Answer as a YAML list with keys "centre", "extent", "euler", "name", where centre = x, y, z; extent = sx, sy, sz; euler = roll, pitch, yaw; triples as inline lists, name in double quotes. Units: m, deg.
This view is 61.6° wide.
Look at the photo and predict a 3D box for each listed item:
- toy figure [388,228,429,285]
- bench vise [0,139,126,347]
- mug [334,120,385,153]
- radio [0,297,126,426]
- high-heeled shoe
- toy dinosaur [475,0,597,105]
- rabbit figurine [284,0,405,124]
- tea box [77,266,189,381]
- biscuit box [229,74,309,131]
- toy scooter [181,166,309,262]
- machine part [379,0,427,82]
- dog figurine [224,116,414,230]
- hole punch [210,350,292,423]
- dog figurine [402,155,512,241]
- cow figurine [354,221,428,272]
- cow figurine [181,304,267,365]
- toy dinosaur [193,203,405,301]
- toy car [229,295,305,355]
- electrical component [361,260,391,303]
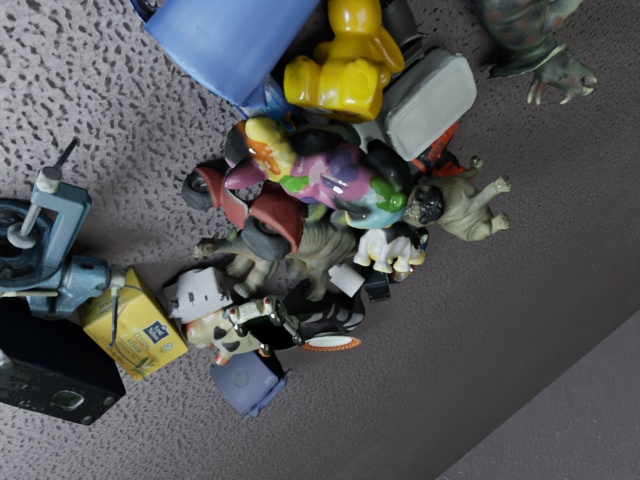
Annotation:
- centre: [0.173, 0.038, 1.112]
  extent: [0.064, 0.058, 0.154]
  euler: [19, 122, -5]
  name: "toy figure"
- centre: [-0.313, 0.008, 0.612]
  extent: [0.223, 0.129, 0.240]
  euler: [21, 132, -28]
  name: "bench vise"
- centre: [0.064, -0.139, 0.816]
  extent: [0.081, 0.110, 0.107]
  euler: [-28, 127, -8]
  name: "mug"
- centre: [-0.371, 0.159, 0.714]
  extent: [0.073, 0.131, 0.229]
  euler: [-43, 142, 0]
  name: "radio"
- centre: [-0.002, 0.151, 1.048]
  extent: [0.249, 0.086, 0.145]
  euler: [-12, 133, -38]
  name: "high-heeled shoe"
- centre: [0.296, -0.356, 0.792]
  extent: [0.404, 0.131, 0.192]
  euler: [29, 106, -44]
  name: "toy dinosaur"
- centre: [0.048, -0.241, 0.684]
  extent: [0.162, 0.122, 0.173]
  euler: [-4, 97, -55]
  name: "rabbit figurine"
- centre: [-0.281, 0.130, 0.813]
  extent: [0.098, 0.068, 0.169]
  euler: [-31, 140, -10]
  name: "tea box"
- centre: [-0.054, -0.155, 0.730]
  extent: [0.059, 0.063, 0.202]
  euler: [-43, 141, 3]
  name: "biscuit box"
- centre: [-0.083, -0.062, 0.732]
  extent: [0.135, 0.184, 0.075]
  euler: [-50, 169, -28]
  name: "toy scooter"
- centre: [0.106, -0.291, 0.753]
  extent: [0.084, 0.039, 0.138]
  euler: [-33, 143, -1]
  name: "machine part"
- centre: [-0.009, -0.085, 0.647]
  extent: [0.219, 0.192, 0.108]
  euler: [-4, 125, -52]
  name: "dog figurine"
- centre: [-0.137, 0.260, 1.027]
  extent: [0.142, 0.116, 0.092]
  euler: [-46, 133, 6]
  name: "hole punch"
- centre: [0.214, -0.042, 0.926]
  extent: [0.191, 0.121, 0.172]
  euler: [-21, 122, -17]
  name: "dog figurine"
- centre: [0.133, 0.002, 0.926]
  extent: [0.167, 0.068, 0.098]
  euler: [-2, 107, -53]
  name: "cow figurine"
- centre: [-0.148, 0.147, 0.925]
  extent: [0.195, 0.086, 0.127]
  euler: [3, 123, -45]
  name: "cow figurine"
- centre: [-0.002, -0.003, 0.891]
  extent: [0.471, 0.105, 0.198]
  euler: [0, 123, -46]
  name: "toy dinosaur"
- centre: [-0.079, 0.134, 0.848]
  extent: [0.074, 0.056, 0.201]
  euler: [-17, 151, 7]
  name: "toy car"
- centre: [0.107, 0.064, 1.055]
  extent: [0.048, 0.075, 0.119]
  euler: [-11, 146, 10]
  name: "electrical component"
